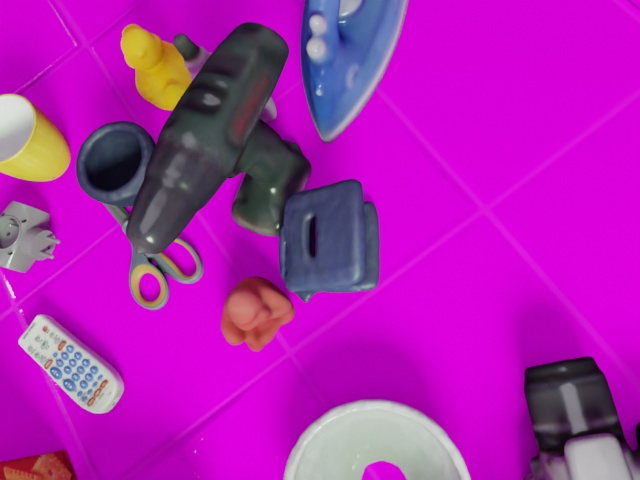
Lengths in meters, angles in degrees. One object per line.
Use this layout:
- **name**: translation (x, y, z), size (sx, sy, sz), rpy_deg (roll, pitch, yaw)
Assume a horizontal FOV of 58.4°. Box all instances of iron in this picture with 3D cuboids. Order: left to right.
- **iron**: translation (0.021, -0.248, 0.602), size (0.118, 0.142, 0.258), rpy_deg (9, 79, 16)

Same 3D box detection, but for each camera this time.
- **camera**: translation (0.233, 0.165, 0.472), size (0.143, 0.101, 0.137), rpy_deg (-13, 74, 10)

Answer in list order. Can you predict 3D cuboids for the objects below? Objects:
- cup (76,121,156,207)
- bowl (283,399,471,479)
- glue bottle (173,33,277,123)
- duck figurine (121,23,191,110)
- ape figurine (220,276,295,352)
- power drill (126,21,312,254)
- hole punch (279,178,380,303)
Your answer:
- **cup**: translation (-0.196, -0.066, 0.635), size (0.117, 0.095, 0.092), rpy_deg (38, 88, 19)
- **bowl**: translation (0.054, 0.227, 0.514), size (0.167, 0.075, 0.167), rpy_deg (-3, 76, 13)
- **glue bottle**: translation (-0.105, -0.162, 0.595), size (0.078, 0.173, 0.037), rpy_deg (-20, 73, 8)
- **duck figurine**: translation (-0.197, -0.210, 0.675), size (0.077, 0.086, 0.104), rpy_deg (-35, 71, 3)
- **ape figurine**: translation (-0.068, 0.070, 0.572), size (0.077, 0.092, 0.076), rpy_deg (-9, 75, 12)
- **power drill**: translation (-0.080, -0.074, 0.549), size (0.075, 0.209, 0.230), rpy_deg (17, 81, 17)
- **hole punch**: translation (0.005, 0.002, 0.572), size (0.101, 0.091, 0.109), rpy_deg (-4, 76, 13)
